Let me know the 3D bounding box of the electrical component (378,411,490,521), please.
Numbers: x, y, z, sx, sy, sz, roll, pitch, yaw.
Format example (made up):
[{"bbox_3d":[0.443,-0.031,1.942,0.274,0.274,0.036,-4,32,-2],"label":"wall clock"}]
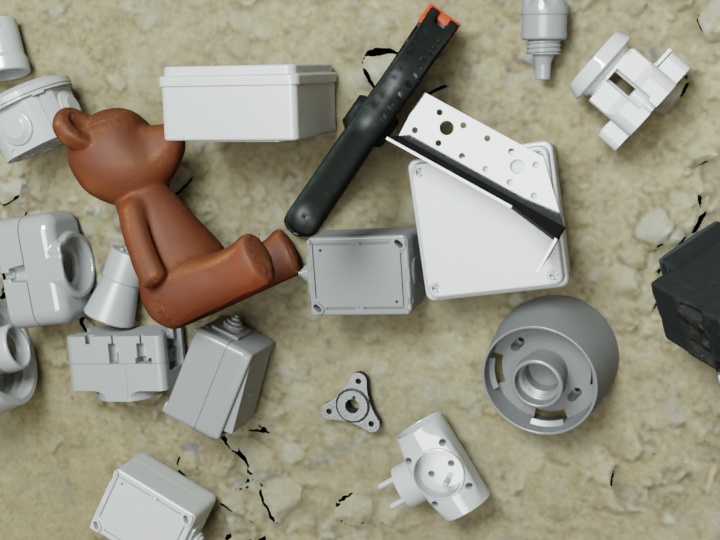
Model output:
[{"bbox_3d":[0.052,0.167,0.871,0.079,0.044,0.077,-32,89,16],"label":"electrical component"}]

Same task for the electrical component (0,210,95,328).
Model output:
[{"bbox_3d":[-0.269,-0.001,0.927,0.059,0.054,0.095,-7,96,16],"label":"electrical component"}]

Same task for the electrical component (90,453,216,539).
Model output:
[{"bbox_3d":[-0.170,0.210,0.928,0.096,0.061,0.061,29,104,9],"label":"electrical component"}]

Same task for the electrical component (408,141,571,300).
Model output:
[{"bbox_3d":[0.100,-0.038,0.822,0.109,0.056,0.108,-7,96,16],"label":"electrical component"}]

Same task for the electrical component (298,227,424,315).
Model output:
[{"bbox_3d":[0.000,0.000,0.852,0.096,0.061,0.061,-1,99,16],"label":"electrical component"}]

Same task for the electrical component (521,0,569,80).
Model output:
[{"bbox_3d":[0.138,-0.173,0.804,0.035,0.035,0.061,3,101,15],"label":"electrical component"}]

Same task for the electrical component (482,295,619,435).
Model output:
[{"bbox_3d":[0.146,0.075,0.835,0.099,0.064,0.099,8,111,22],"label":"electrical component"}]

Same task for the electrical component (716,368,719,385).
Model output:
[{"bbox_3d":[0.334,0.079,0.760,0.150,0.089,0.061,-14,94,16],"label":"electrical component"}]

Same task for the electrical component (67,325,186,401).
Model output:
[{"bbox_3d":[-0.199,0.079,0.922,0.089,0.050,0.055,-2,98,16],"label":"electrical component"}]

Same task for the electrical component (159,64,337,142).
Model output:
[{"bbox_3d":[-0.083,-0.130,0.831,0.109,0.109,0.056,2,101,15],"label":"electrical component"}]

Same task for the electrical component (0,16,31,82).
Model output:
[{"bbox_3d":[-0.306,-0.189,0.918,0.040,0.040,0.046,-13,88,16],"label":"electrical component"}]

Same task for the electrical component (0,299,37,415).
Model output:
[{"bbox_3d":[-0.321,0.074,0.927,0.060,0.108,0.108,-18,93,10],"label":"electrical component"}]

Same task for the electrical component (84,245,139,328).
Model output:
[{"bbox_3d":[-0.205,0.012,0.919,0.044,0.044,0.065,22,98,11],"label":"electrical component"}]

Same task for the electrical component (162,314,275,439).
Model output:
[{"bbox_3d":[-0.111,0.084,0.893,0.061,0.062,0.096,25,104,10],"label":"electrical component"}]

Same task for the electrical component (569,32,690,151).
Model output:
[{"bbox_3d":[0.191,-0.136,0.784,0.057,0.058,0.078,41,106,3],"label":"electrical component"}]

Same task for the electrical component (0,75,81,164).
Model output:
[{"bbox_3d":[-0.271,-0.126,0.897,0.080,0.080,0.051,-23,97,17],"label":"electrical component"}]
